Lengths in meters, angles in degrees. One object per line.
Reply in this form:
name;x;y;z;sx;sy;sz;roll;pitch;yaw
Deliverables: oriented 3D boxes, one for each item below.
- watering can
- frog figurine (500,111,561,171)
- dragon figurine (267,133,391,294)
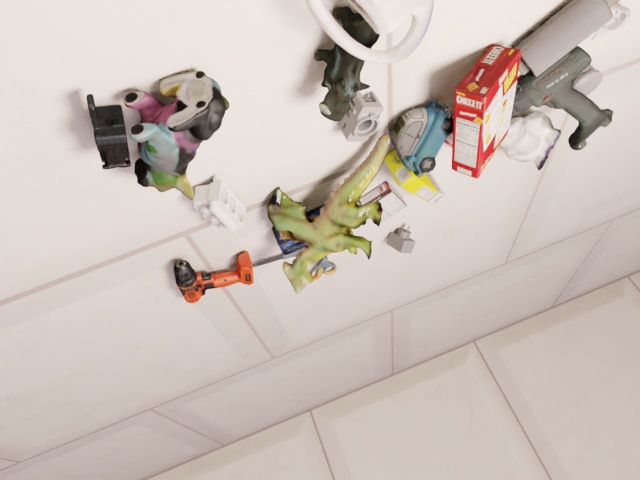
watering can;0.057;-0.395;0.679;0.223;0.106;0.342;-43;127;9
frog figurine;0.487;-0.256;1.259;0.159;0.125;0.134;19;152;0
dragon figurine;0.004;-0.058;1.153;0.243;0.124;0.403;6;115;-9
